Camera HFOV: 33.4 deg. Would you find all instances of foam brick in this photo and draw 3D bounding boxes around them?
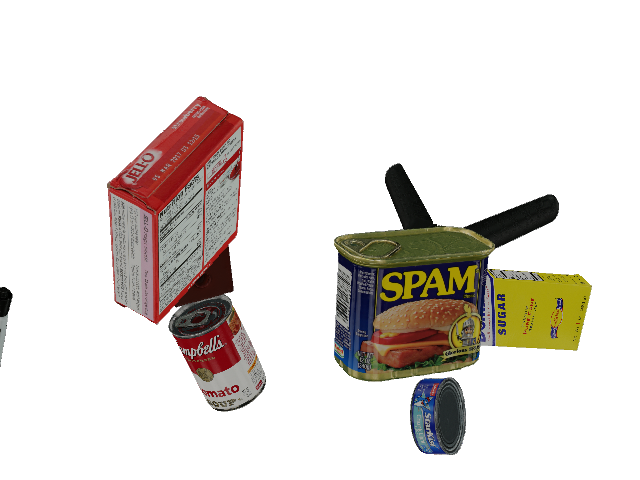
[{"bbox_3d":[-0.105,0.003,0.864,0.053,0.078,0.051,-15,30,-18],"label":"foam brick"}]

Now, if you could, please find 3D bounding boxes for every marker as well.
[{"bbox_3d":[-0.317,0.095,1.042,0.020,0.121,0.020,14,32,-9],"label":"marker"}]

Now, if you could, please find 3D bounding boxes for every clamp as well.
[{"bbox_3d":[0.097,0.001,0.934,0.165,0.036,0.209,17,42,25],"label":"clamp"}]

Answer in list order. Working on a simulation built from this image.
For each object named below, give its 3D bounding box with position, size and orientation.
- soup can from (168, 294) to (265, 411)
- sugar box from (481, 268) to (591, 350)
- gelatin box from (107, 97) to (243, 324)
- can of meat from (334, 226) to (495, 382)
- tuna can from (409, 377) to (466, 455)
[{"bbox_3d":[-0.104,0.114,1.084,0.068,0.102,0.068,-17,29,9],"label":"soup can"},{"bbox_3d":[0.243,0.086,1.336,0.176,0.093,0.048,3,19,-14],"label":"sugar box"},{"bbox_3d":[-0.070,-0.014,0.518,0.030,0.089,0.073,27,52,15],"label":"gelatin box"},{"bbox_3d":[0.059,0.041,0.699,0.102,0.084,0.057,-5,18,-22],"label":"can of meat"},{"bbox_3d":[0.132,0.196,1.192,0.034,0.086,0.086,-5,-2,29],"label":"tuna can"}]
